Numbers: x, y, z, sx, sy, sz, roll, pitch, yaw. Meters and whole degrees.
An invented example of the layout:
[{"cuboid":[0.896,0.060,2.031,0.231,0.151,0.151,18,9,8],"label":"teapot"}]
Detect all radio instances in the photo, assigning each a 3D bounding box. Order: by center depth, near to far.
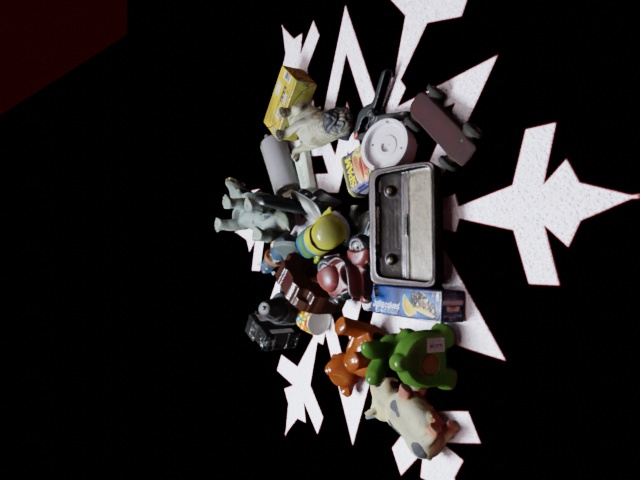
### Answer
[{"cuboid":[0.163,-0.028,1.016,0.131,0.073,0.229,-1,87,26],"label":"radio"}]

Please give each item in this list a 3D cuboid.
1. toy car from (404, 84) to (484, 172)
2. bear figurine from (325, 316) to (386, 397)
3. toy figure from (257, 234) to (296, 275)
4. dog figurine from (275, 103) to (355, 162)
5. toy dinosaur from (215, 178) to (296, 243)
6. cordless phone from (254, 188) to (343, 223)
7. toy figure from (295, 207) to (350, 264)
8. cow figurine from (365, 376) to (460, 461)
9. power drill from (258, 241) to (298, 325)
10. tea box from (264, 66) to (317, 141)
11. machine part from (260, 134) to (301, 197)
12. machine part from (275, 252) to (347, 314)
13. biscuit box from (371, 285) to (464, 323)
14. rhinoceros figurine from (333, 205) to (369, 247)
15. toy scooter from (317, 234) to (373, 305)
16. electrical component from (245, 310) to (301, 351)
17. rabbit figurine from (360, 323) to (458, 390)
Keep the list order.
[{"cuboid":[0.227,-0.205,0.984,0.089,0.053,0.202,-54,42,26],"label":"toy car"},{"cuboid":[0.059,0.258,1.164,0.196,0.132,0.120,-45,49,39],"label":"bear figurine"},{"cuboid":[-0.117,0.042,1.482,0.064,0.058,0.154,54,133,10],"label":"toy figure"},{"cuboid":[0.006,-0.290,1.299,0.191,0.121,0.172,-15,55,28],"label":"dog figurine"},{"cuboid":[-0.142,-0.060,1.427,0.405,0.192,0.131,24,113,44],"label":"toy dinosaur"},{"cuboid":[-0.053,-0.078,1.281,0.147,0.184,0.088,36,114,51],"label":"cordless phone"},{"cuboid":[0.000,0.000,1.173,0.082,0.089,0.180,44,148,-11],"label":"toy figure"},{"cuboid":[0.166,0.340,1.046,0.195,0.085,0.127,46,120,45],"label":"cow figurine"},{"cuboid":[-0.085,0.109,1.335,0.086,0.231,0.207,-6,69,16],"label":"power drill"},{"cuboid":[-0.081,-0.360,1.426,0.098,0.068,0.169,58,135,40],"label":"tea box"},{"cuboid":[-0.105,-0.199,1.454,0.079,0.079,0.243,-49,51,44],"label":"machine part"},{"cuboid":[-0.012,0.095,1.233,0.179,0.179,0.056,56,132,40],"label":"machine part"},{"cuboid":[0.182,0.120,1.037,0.203,0.063,0.059,-2,85,56],"label":"biscuit box"},{"cuboid":[0.095,-0.021,1.159,0.190,0.073,0.112,1,89,56],"label":"rhinoceros figurine"},{"cuboid":[0.060,0.082,1.113,0.184,0.075,0.135,-41,56,49],"label":"toy scooter"},{"cuboid":[-0.133,0.241,1.456,0.134,0.115,0.058,41,118,49],"label":"electrical component"},{"cuboid":[0.157,0.226,1.019,0.170,0.159,0.121,170,89,-71],"label":"rabbit figurine"}]
